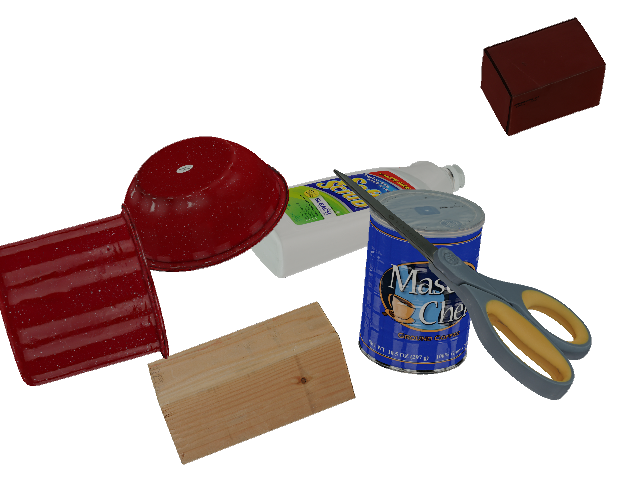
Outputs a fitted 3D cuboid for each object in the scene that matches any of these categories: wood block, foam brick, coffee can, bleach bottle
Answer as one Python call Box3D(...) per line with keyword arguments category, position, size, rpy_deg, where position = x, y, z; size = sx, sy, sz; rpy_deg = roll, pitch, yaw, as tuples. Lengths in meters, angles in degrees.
Box3D(category="wood block", position=(-0.078, 0.158, 1.198), size=(0.206, 0.091, 0.090), rpy_deg=(-19, 28, -9))
Box3D(category="foam brick", position=(0.168, -0.124, 0.811), size=(0.078, 0.051, 0.053), rpy_deg=(-19, -30, -5))
Box3D(category="coffee can", position=(0.091, 0.036, 0.973), size=(0.103, 0.140, 0.103), rpy_deg=(3, 23, -1))
Box3D(category="bleach bottle", position=(0.044, -0.040, 1.172), size=(0.250, 0.068, 0.103), rpy_deg=(-20, 43, -23))

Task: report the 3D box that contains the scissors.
Box3D(category="scissors", position=(0.097, 0.019, 0.680), size=(0.096, 0.016, 0.202), rpy_deg=(-8, 49, -44))

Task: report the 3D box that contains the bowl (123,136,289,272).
Box3D(category="bowl", position=(-0.112, -0.044, 0.949), size=(0.162, 0.055, 0.162), rpy_deg=(-11, 38, 8))

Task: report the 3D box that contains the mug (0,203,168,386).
Box3D(category="mug", position=(-0.141, 0.034, 0.619), size=(0.081, 0.093, 0.117), rpy_deg=(-16, 1, -13))
